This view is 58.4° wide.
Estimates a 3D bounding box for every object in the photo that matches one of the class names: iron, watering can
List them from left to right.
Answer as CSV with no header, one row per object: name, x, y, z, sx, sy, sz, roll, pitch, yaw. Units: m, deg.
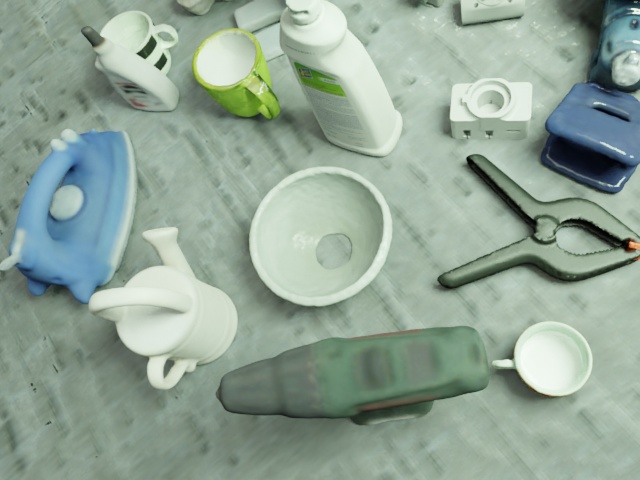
iron,-0.328,-0.055,0.749,0.118,0.142,0.258,6,75,17
watering can,-0.178,0.073,0.638,0.101,0.194,0.172,-27,68,6

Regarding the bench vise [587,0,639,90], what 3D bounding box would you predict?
bench vise,0.343,-0.272,0.589,0.121,0.220,0.207,-9,71,13

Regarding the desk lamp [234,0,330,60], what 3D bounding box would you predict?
desk lamp,-0.043,-0.351,0.724,0.203,0.214,0.118,-23,68,8

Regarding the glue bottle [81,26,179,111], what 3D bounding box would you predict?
glue bottle,-0.262,-0.230,0.769,0.078,0.173,0.037,3,74,17

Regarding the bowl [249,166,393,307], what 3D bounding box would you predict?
bowl,0.006,0.002,0.675,0.167,0.075,0.167,-5,72,14

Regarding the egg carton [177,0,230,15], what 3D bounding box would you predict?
egg carton,-0.152,-0.407,0.851,0.150,0.069,0.107,-24,68,7

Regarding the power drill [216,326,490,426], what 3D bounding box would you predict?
power drill,0.044,0.136,0.549,0.229,0.209,0.075,-14,70,11

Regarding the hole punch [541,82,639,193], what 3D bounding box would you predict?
hole punch,0.305,-0.123,0.622,0.108,0.091,0.101,30,83,22
